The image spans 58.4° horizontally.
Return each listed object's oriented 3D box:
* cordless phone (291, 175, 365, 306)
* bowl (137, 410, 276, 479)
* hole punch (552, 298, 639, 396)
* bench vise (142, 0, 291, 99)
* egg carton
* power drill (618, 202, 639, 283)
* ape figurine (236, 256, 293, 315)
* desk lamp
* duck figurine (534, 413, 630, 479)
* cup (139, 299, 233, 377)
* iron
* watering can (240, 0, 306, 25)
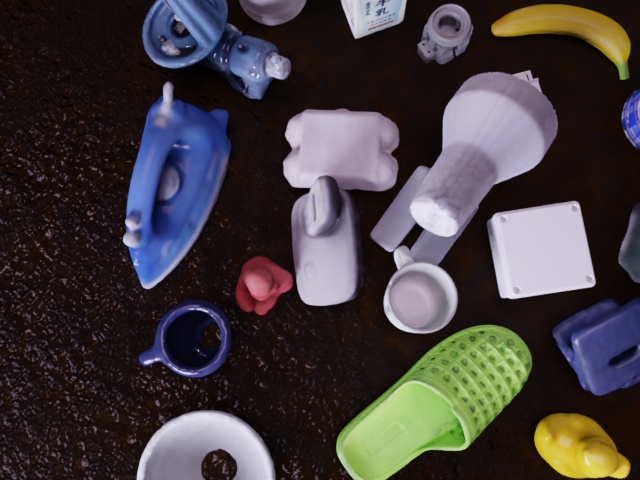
[{"bbox_3d":[0.006,0.002,0.681,0.094,0.185,0.147,-8,83,2],"label":"cordless phone"},{"bbox_3d":[-0.133,0.290,0.708,0.167,0.075,0.167,0,83,3],"label":"bowl"},{"bbox_3d":[0.359,0.129,0.695,0.108,0.091,0.101,-29,82,-1],"label":"hole punch"},{"bbox_3d":[-0.135,-0.271,0.704,0.207,0.220,0.121,7,83,4],"label":"bench vise"},{"bbox_3d":[0.028,-0.117,0.753,0.150,0.069,0.107,2,83,3],"label":"egg carton"},{"bbox_3d":[0.432,-0.016,0.650,0.075,0.208,0.230,17,84,5],"label":"power drill"},{"bbox_3d":[-0.074,0.055,0.725,0.078,0.092,0.076,-11,82,2],"label":"ape figurine"},{"bbox_3d":[0.160,-0.067,0.667,0.118,0.213,0.203,35,86,7],"label":"desk lamp"},{"bbox_3d":[0.316,0.253,0.685,0.104,0.086,0.077,22,85,5],"label":"duck figurine"},{"bbox_3d":[-0.159,0.127,0.719,0.118,0.095,0.091,-24,82,0],"label":"cup"},{"bbox_3d":[-0.202,-0.066,0.721,0.118,0.141,0.258,14,84,5],"label":"iron"},{"bbox_3d":[-0.064,-0.366,0.725,0.172,0.194,0.101,-1,83,3],"label":"watering can"}]
